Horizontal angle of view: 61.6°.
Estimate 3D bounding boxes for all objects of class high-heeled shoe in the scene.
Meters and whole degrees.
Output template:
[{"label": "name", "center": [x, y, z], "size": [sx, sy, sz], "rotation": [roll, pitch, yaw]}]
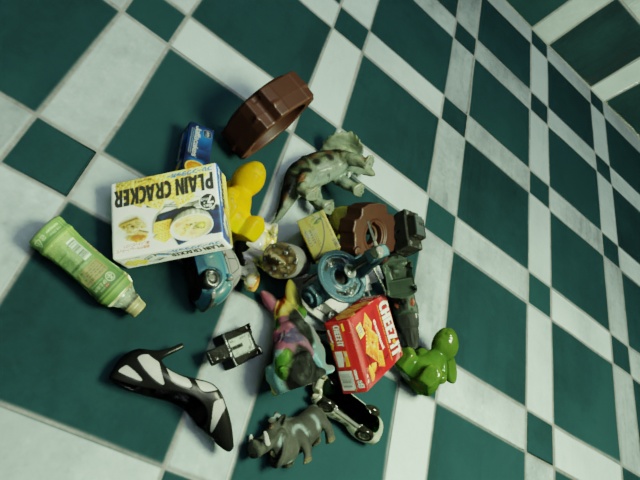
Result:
[{"label": "high-heeled shoe", "center": [-0.261, 0.297, 0.961], "size": [0.145, 0.086, 0.248], "rotation": [-26, 82, -39]}]

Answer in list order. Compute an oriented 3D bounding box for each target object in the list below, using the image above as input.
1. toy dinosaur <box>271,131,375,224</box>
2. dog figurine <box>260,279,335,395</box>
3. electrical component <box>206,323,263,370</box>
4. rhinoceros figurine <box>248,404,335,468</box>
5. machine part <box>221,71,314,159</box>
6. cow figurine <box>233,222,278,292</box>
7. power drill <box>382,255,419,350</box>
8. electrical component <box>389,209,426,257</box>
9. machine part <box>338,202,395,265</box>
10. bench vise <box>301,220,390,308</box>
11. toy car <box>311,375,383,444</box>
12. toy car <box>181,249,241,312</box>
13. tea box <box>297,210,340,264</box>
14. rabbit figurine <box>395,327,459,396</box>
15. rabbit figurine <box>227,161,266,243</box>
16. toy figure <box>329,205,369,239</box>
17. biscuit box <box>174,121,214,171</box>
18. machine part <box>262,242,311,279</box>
[{"label": "toy dinosaur", "center": [-0.006, -0.165, 1.359], "size": [0.405, 0.131, 0.192], "rotation": [-24, 42, -31]}, {"label": "dog figurine", "center": [-0.068, 0.197, 1.128], "size": [0.191, 0.108, 0.219], "rotation": [6, 61, -67]}, {"label": "electrical component", "center": [-0.181, 0.222, 1.080], "size": [0.119, 0.048, 0.075], "rotation": [-23, 84, -42]}, {"label": "rhinoceros figurine", "center": [-0.057, 0.393, 1.078], "size": [0.190, 0.073, 0.112], "rotation": [-14, 79, -42]}, {"label": "machine part", "center": [-0.125, -0.295, 1.270], "size": [0.087, 0.201, 0.201], "rotation": [51, 48, -5]}, {"label": "cow figurine", "center": [-0.155, 0.031, 1.174], "size": [0.098, 0.068, 0.167], "rotation": [14, 53, 4]}, {"label": "power drill", "center": [0.212, 0.144, 1.349], "size": [0.207, 0.086, 0.232], "rotation": [54, 26, -60]}, {"label": "electrical component", "center": [0.227, -0.016, 1.460], "size": [0.058, 0.134, 0.115], "rotation": [13, 59, -34]}, {"label": "machine part", "center": [0.121, -0.012, 1.339], "size": [0.179, 0.056, 0.179], "rotation": [-5, 97, -44]}, {"label": "bench vise", "center": [0.077, 0.063, 1.151], "size": [0.223, 0.240, 0.129], "rotation": [-14, 72, -36]}, {"label": "toy car", "center": [0.060, 0.375, 1.191], "size": [0.201, 0.056, 0.073], "rotation": [40, 43, -13]}, {"label": "toy car", "center": [-0.216, 0.060, 1.091], "size": [0.103, 0.109, 0.162], "rotation": [-3, 63, -34]}, {"label": "tea box", "center": [-0.003, -0.004, 1.249], "size": [0.068, 0.169, 0.098], "rotation": [-25, 83, -1]}, {"label": "rabbit figurine", "center": [0.295, 0.305, 1.344], "size": [0.170, 0.121, 0.158], "rotation": [-46, 131, -18]}, {"label": "rabbit figurine", "center": [-0.172, -0.088, 1.164], "size": [0.122, 0.162, 0.173], "rotation": [28, 76, -23]}, {"label": "toy figure", "center": [0.103, -0.054, 1.411], "size": [0.180, 0.089, 0.082], "rotation": [2, 63, -35]}, {"label": "biscuit box", "center": [-0.282, -0.158, 1.176], "size": [0.063, 0.059, 0.203], "rotation": [19, 58, -30]}, {"label": "machine part", "center": [-0.068, 0.046, 1.169], "size": [0.243, 0.079, 0.079], "rotation": [25, 41, -80]}]
